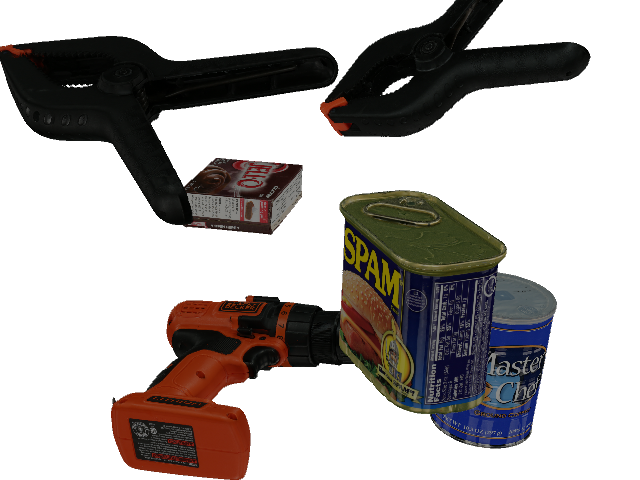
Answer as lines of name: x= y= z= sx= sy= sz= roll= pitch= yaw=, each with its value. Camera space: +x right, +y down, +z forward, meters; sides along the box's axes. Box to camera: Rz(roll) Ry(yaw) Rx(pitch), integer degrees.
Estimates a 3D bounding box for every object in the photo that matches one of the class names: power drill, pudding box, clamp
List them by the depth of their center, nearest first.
clamp: x=-0.105 y=-0.090 z=0.644 sx=0.210 sy=0.036 sz=0.164 roll=23 pitch=47 yaw=31
clamp: x=0.084 y=-0.110 z=0.685 sx=0.171 sy=0.120 sz=0.039 roll=-35 pitch=-47 yaw=8
power drill: x=-0.057 y=0.104 z=0.807 sx=0.185 sy=0.057 sz=0.187 roll=0 pitch=23 yaw=20
pudding box: x=-0.072 y=-0.044 z=1.003 sx=0.090 sy=0.039 sz=0.113 roll=5 pitch=24 yaw=12

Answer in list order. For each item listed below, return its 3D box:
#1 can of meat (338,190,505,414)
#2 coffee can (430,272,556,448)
can of meat: x=0.048 y=0.030 z=0.550 sx=0.057 sy=0.084 sz=0.102 roll=-7 pitch=24 yaw=-21
coffee can: x=0.166 y=0.114 z=1.037 sx=0.103 sy=0.140 sz=0.103 roll=5 pitch=23 yaw=-2
